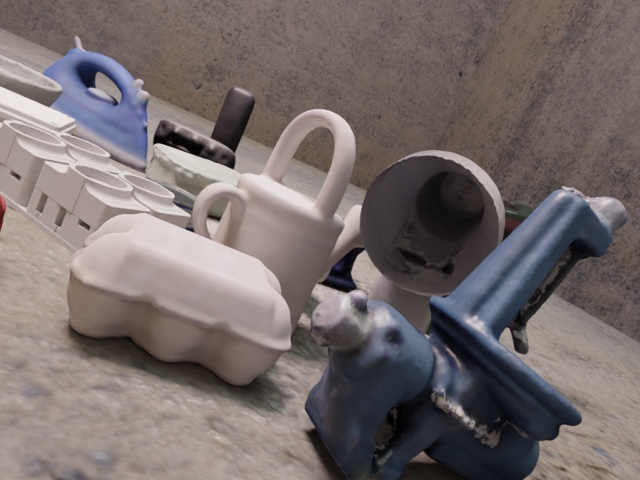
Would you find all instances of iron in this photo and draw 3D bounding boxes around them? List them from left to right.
[{"bbox_3d":[-0.347,-0.226,0.927,0.257,0.141,0.119,30,10,21],"label":"iron"}]

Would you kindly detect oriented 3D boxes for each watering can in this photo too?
[{"bbox_3d":[-0.026,-0.019,0.502,0.100,0.194,0.173,31,11,25],"label":"watering can"}]

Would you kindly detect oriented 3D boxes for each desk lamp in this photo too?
[{"bbox_3d":[0.098,0.020,0.557,0.117,0.213,0.204,29,10,15],"label":"desk lamp"}]

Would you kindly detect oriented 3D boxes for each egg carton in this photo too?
[{"bbox_3d":[-0.093,0.038,0.395,0.151,0.069,0.107,23,10,-18],"label":"egg carton"}]

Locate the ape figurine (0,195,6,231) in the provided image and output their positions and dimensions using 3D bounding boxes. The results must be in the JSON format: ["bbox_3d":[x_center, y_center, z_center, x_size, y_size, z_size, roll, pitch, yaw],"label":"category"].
[{"bbox_3d":[-0.227,-0.031,0.348,0.078,0.092,0.075,17,13,-43],"label":"ape figurine"}]

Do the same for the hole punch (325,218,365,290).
[{"bbox_3d":[0.007,0.003,0.780,0.109,0.091,0.100,20,11,-32],"label":"hole punch"}]

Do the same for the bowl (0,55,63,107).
[{"bbox_3d":[-0.445,-0.209,0.777,0.167,0.075,0.167,25,10,-4],"label":"bowl"}]

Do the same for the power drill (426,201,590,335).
[{"bbox_3d":[0.202,0.047,0.703,0.230,0.208,0.075,23,10,-19],"label":"power drill"}]

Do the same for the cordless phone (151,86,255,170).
[{"bbox_3d":[-0.201,-0.194,1.001,0.148,0.185,0.094,25,10,-7],"label":"cordless phone"}]

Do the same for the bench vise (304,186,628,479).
[{"bbox_3d":[0.105,0.058,0.355,0.208,0.220,0.121,16,14,-47],"label":"bench vise"}]
